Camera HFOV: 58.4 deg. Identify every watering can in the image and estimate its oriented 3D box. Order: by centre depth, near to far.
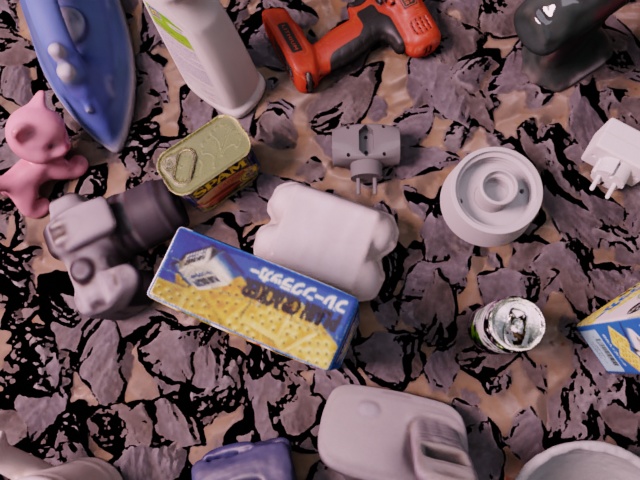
[{"bbox_3d":[-0.267,0.262,0.527,0.172,0.194,0.101,34,82,10],"label":"watering can"}]

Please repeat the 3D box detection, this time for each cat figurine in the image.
[{"bbox_3d":[-0.327,-0.098,0.645,0.067,0.118,0.128,37,83,10],"label":"cat figurine"}]

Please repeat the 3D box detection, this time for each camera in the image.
[{"bbox_3d":[-0.213,-0.002,0.627,0.137,0.101,0.143,-26,78,-2],"label":"camera"}]

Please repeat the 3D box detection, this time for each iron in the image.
[{"bbox_3d":[-0.291,-0.238,0.661,0.118,0.141,0.258,-21,78,-1],"label":"iron"}]

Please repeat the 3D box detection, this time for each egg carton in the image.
[{"bbox_3d":[0.006,0.002,0.629,0.150,0.069,0.107,18,80,7],"label":"egg carton"}]

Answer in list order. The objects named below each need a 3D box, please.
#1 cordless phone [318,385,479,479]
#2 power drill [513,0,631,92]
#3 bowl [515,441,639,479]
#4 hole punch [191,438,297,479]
[{"bbox_3d":[0.070,0.191,0.527,0.147,0.185,0.094,8,79,5],"label":"cordless phone"},{"bbox_3d":[0.295,-0.250,0.594,0.229,0.208,0.075,-34,78,-4],"label":"power drill"},{"bbox_3d":[0.253,0.277,0.554,0.167,0.075,0.167,-1,78,3],"label":"bowl"},{"bbox_3d":[-0.075,0.255,0.570,0.108,0.091,0.101,-14,78,1],"label":"hole punch"}]
